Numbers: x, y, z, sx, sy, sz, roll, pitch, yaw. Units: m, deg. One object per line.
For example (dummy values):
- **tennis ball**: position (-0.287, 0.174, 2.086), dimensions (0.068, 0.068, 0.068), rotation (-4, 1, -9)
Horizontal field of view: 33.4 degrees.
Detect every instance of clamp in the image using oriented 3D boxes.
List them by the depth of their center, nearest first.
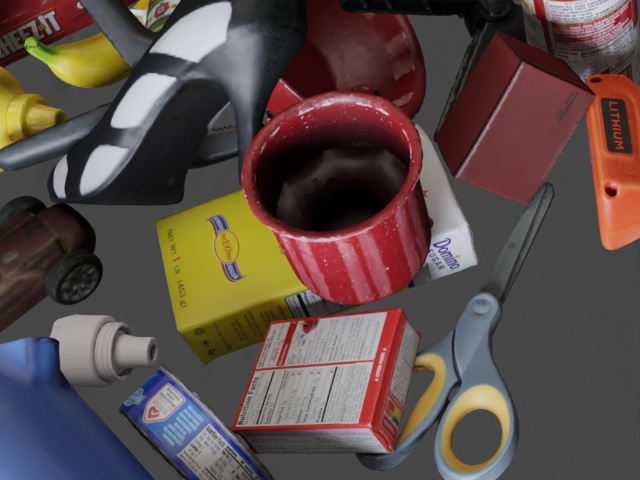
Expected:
- **clamp**: position (0.099, -0.156, 0.703), dimensions (0.171, 0.120, 0.039), rotation (-43, 6, -20)
- **clamp**: position (-0.122, -0.095, 0.726), dimensions (0.210, 0.036, 0.165), rotation (23, 103, 2)

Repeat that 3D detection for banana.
- **banana**: position (-0.135, -0.171, 0.811), dimensions (0.037, 0.069, 0.197), rotation (28, 57, 24)

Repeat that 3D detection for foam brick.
- **foam brick**: position (0.111, -0.070, 0.618), dimensions (0.078, 0.053, 0.051), rotation (-61, 22, 23)

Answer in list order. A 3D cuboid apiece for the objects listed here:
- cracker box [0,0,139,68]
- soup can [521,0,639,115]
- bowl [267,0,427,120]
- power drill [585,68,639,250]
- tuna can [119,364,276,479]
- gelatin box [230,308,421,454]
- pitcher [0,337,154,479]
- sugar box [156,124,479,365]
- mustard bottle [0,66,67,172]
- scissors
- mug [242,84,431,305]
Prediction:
- **cracker box**: position (-0.239, -0.258, 0.917), dimensions (0.164, 0.072, 0.214), rotation (-27, 49, -2)
- **soup can**: position (0.159, -0.134, 0.648), dimensions (0.068, 0.102, 0.068), rotation (-10, 50, 12)
- **bowl**: position (-0.008, -0.128, 0.701), dimensions (0.055, 0.162, 0.162), rotation (-37, 36, 42)
- **power drill**: position (0.244, -0.044, 0.577), dimensions (0.188, 0.057, 0.184), rotation (-6, 47, 12)
- **tuna can**: position (-0.063, 0.106, 0.549), dimensions (0.033, 0.086, 0.086), rotation (-44, 51, -14)
- **gelatin box**: position (0.004, 0.077, 0.572), dimensions (0.089, 0.030, 0.073), rotation (-9, 46, 32)
- **pitcher**: position (-0.115, 0.175, 0.497), dimensions (0.144, 0.149, 0.243), rotation (-33, 51, -28)
- **sugar box**: position (-0.004, 0.000, 0.638), dimensions (0.176, 0.048, 0.093), rotation (-22, 50, 4)
- **mustard bottle**: position (-0.275, -0.088, 0.800), dimensions (0.192, 0.058, 0.096), rotation (2, 59, 21)
- **scissors**: position (0.099, 0.053, 0.576), dimensions (0.201, 0.016, 0.096), rotation (-45, 49, -16)
- **mug**: position (0.016, -0.028, 0.571), dimensions (0.093, 0.081, 0.117), rotation (2, 59, 17)
